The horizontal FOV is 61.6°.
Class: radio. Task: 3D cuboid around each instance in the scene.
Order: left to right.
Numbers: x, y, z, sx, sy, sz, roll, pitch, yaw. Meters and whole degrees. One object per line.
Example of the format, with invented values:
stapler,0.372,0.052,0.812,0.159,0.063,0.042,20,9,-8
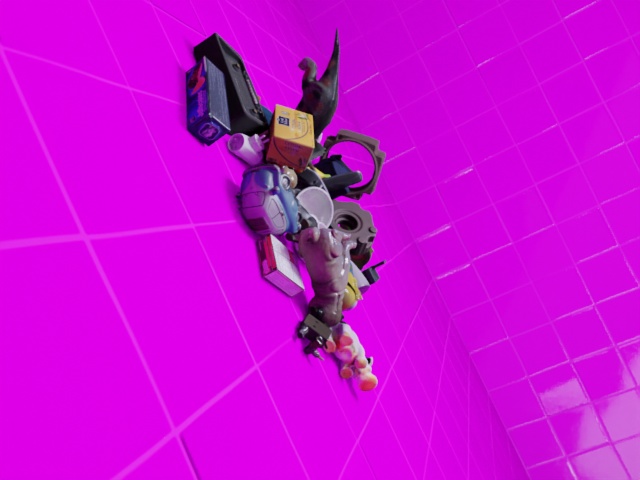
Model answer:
radio,-0.203,-0.346,1.240,0.131,0.073,0.229,21,46,-66

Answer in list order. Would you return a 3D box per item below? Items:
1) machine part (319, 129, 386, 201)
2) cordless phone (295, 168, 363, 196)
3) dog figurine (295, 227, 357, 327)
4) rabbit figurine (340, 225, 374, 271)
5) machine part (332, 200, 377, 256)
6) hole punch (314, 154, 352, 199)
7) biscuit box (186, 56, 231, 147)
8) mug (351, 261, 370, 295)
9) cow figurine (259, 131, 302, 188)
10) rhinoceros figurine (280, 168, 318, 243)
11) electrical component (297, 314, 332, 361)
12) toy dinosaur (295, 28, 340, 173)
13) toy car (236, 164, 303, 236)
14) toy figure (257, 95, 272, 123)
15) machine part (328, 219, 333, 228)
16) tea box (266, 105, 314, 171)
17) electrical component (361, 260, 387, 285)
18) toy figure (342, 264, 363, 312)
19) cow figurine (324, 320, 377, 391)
machine part,0.098,-0.241,1.734,0.202,0.200,0.087,19,24,5
cordless phone,0.018,-0.157,1.413,0.146,0.184,0.089,60,16,-62
dog figurine,0.004,0.081,1.118,0.172,0.121,0.190,28,63,-53
rabbit figurine,0.108,-0.005,1.599,0.170,0.121,0.158,-95,161,-45
machine part,0.067,-0.037,1.462,0.056,0.179,0.179,109,-23,-46
hole punch,0.032,-0.185,1.646,0.115,0.142,0.092,42,50,-28
biscuit box,-0.228,-0.281,1.083,0.062,0.059,0.203,38,29,-43
mug,0.078,0.099,1.431,0.107,0.081,0.109,63,12,20
cow figurine,-0.101,-0.199,1.316,0.127,0.085,0.195,37,28,-55
rhinoceros figurine,-0.072,-0.083,1.203,0.190,0.073,0.112,52,29,6
electrical component,-0.011,0.193,1.075,0.078,0.045,0.102,33,17,-3
toy dinosaur,-0.017,-0.339,1.424,0.131,0.404,0.192,-6,47,-43
toy car,-0.109,-0.064,1.082,0.103,0.109,0.161,-56,133,-46
toy figure,-0.166,-0.333,1.371,0.154,0.058,0.064,51,14,-23
machine part,-0.003,-0.004,1.359,0.039,0.084,0.139,82,6,-49
tea box,-0.069,-0.239,1.243,0.098,0.068,0.170,14,36,-15
electrical component,0.146,0.103,1.560,0.047,0.119,0.075,64,14,1
toy figure,0.044,0.098,1.321,0.089,0.082,0.180,38,33,-33
cow figurine,0.069,0.254,1.190,0.167,0.068,0.098,59,11,-20
